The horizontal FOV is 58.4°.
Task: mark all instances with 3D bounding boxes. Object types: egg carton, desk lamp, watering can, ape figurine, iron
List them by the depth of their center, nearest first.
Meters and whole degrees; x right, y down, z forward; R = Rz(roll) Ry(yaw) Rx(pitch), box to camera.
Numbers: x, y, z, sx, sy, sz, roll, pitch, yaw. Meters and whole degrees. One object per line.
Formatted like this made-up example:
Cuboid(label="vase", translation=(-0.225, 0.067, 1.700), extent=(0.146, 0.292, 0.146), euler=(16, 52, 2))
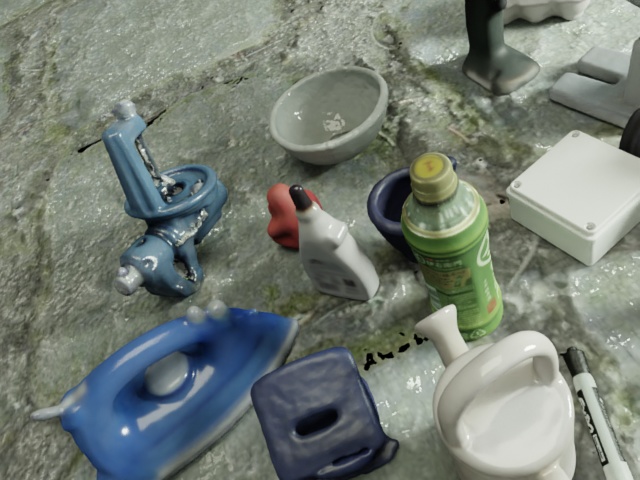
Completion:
Cuboid(label="watering can", translation=(0.130, 0.125, 0.430), extent=(0.172, 0.195, 0.101), euler=(29, 69, 37))
Cuboid(label="iron", translation=(-0.148, 0.131, 0.581), extent=(0.258, 0.142, 0.118), euler=(-38, 48, -8))
Cuboid(label="desk lamp", translation=(0.347, -0.221, 0.598), extent=(0.118, 0.214, 0.202), euler=(-43, 49, -12))
Cuboid(label="ape figurine", translation=(-0.035, -0.035, 0.698), extent=(0.078, 0.092, 0.076), euler=(-35, 48, -6))
Cuboid(label="egg carton", translation=(0.315, -0.366, 0.825), extent=(0.150, 0.070, 0.107), euler=(4, 56, 26))

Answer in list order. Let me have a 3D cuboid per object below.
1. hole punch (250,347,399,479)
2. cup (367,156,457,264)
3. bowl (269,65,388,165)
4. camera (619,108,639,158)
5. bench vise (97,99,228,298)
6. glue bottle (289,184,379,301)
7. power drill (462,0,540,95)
Cuboid(label="hole punch", translation=(0.003, 0.165, 0.523), extent=(0.108, 0.091, 0.101), euler=(-24, 48, 4))
Cuboid(label="cup", translation=(0.114, -0.028, 0.626), extent=(0.091, 0.095, 0.118), euler=(31, 70, 38))
Cuboid(label="bowl", translation=(0.019, -0.158, 0.785), extent=(0.167, 0.075, 0.167), euler=(-12, 50, 15))
Cuboid(label="camera", translation=(0.385, -0.106, 0.567), extent=(0.136, 0.101, 0.143), euler=(29, 69, 37))
Cuboid(label="bench vise", translation=(-0.193, -0.044, 0.688), extent=(0.121, 0.220, 0.207), euler=(-13, 50, 14))
Cuboid(label="glue bottle", translation=(0.005, 0.002, 0.596), extent=(0.077, 0.174, 0.037), euler=(9, 58, 29))
Cuboid(label="power drill", translation=(0.219, -0.293, 0.715), extent=(0.075, 0.209, 0.229), euler=(-34, 48, -4))
